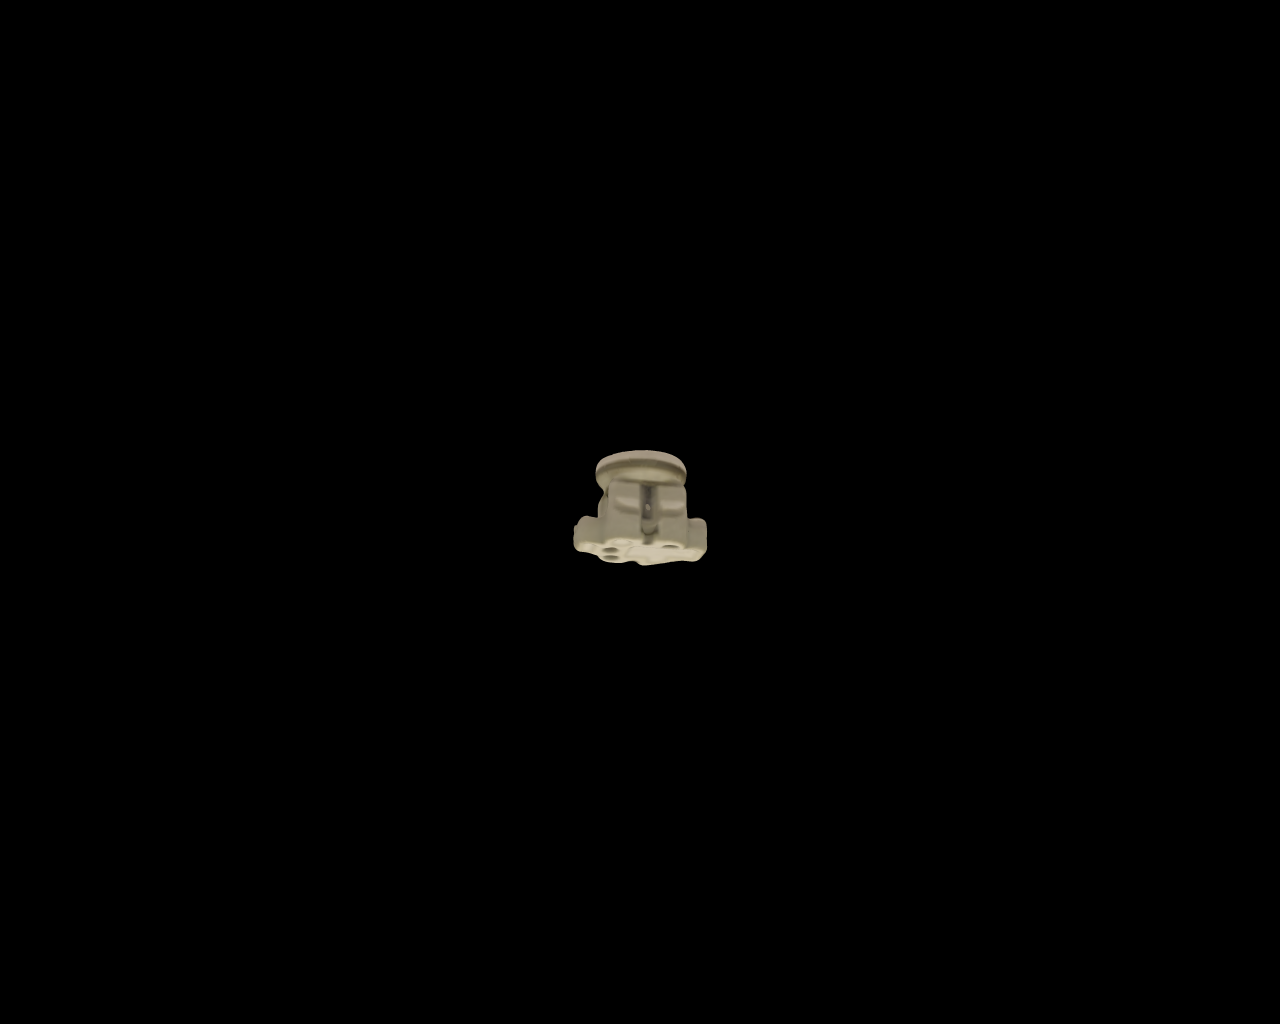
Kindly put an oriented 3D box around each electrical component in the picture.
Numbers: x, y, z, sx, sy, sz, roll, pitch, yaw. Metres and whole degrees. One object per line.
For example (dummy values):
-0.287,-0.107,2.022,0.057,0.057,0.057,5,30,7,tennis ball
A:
0.001,-0.003,0.650,0.078,0.057,0.058,4,-19,-12,electrical component
